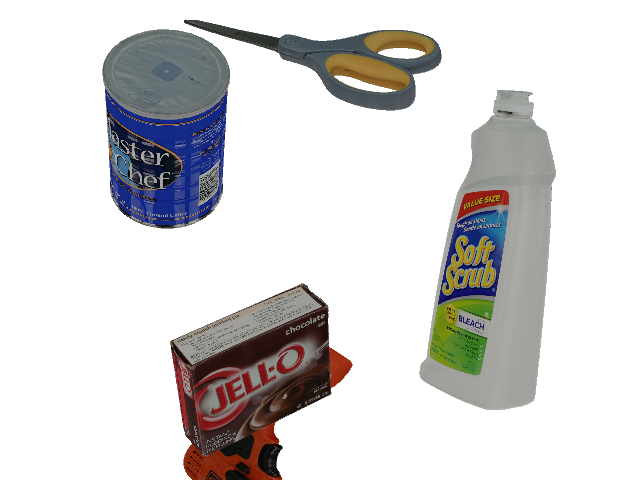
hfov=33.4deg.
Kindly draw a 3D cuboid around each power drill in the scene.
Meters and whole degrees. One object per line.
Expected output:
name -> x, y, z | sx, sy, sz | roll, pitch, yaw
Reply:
power drill -> -0.040, 0.180, 0.978 | 0.057, 0.188, 0.185 | 14, 11, -47

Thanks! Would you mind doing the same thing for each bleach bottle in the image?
bleach bottle -> 0.140, 0.004, 0.868 | 0.067, 0.251, 0.103 | -4, 14, -33

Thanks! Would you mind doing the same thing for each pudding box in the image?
pudding box -> -0.048, 0.092, 0.765 | 0.113, 0.090, 0.039 | -25, 44, -26

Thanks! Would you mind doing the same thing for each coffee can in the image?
coffee can -> -0.132, -0.094, 0.915 | 0.102, 0.103, 0.140 | 0, -39, -8

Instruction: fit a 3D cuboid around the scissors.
scissors -> 0.000, -0.141, 0.754 | 0.096, 0.016, 0.202 | -31, 46, -30
